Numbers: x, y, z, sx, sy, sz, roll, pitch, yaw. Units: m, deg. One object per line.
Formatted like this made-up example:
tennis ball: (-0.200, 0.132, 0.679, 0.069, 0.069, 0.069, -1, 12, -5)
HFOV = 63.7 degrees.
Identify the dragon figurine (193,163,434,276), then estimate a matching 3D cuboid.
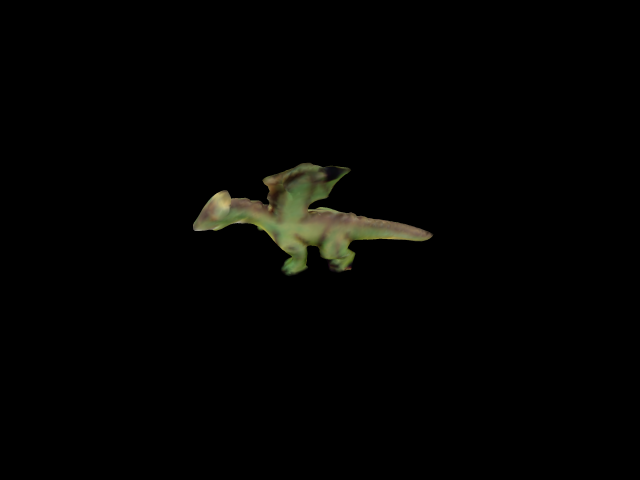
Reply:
dragon figurine: (0.003, -0.043, 0.850, 0.410, 0.124, 0.238, -6, -25, -3)
